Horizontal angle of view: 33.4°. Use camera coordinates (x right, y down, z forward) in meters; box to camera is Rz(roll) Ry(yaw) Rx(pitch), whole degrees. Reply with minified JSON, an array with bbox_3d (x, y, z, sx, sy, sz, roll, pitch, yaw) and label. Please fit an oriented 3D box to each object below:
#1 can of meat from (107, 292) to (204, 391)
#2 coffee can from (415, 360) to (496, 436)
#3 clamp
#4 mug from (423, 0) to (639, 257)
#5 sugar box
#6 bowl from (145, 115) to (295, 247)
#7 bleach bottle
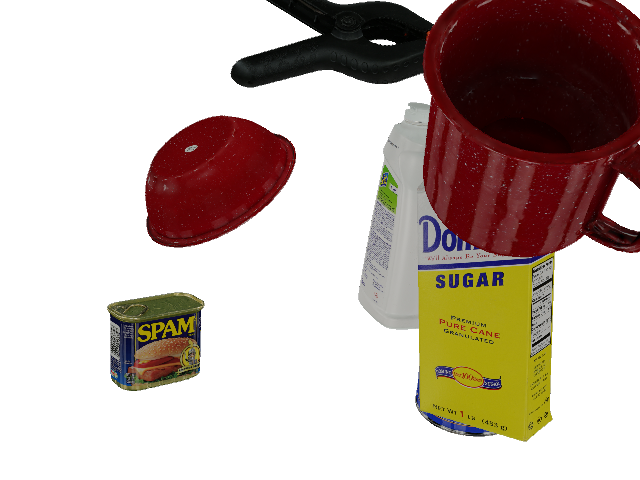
[{"bbox_3d":[-0.177,0.109,1.151,0.101,0.084,0.058,-8,19,-36],"label":"can of meat"},{"bbox_3d":[0.144,0.095,0.992,0.103,0.140,0.103,2,26,-1],"label":"coffee can"},{"bbox_3d":[0.015,-0.169,0.851,0.171,0.120,0.039,1,-29,-5],"label":"clamp"},{"bbox_3d":[0.094,-0.039,0.436,0.117,0.093,0.081,40,-24,21],"label":"mug"},{"bbox_3d":[0.116,0.046,0.756,0.093,0.176,0.048,10,24,37],"label":"sugar box"},{"bbox_3d":[-0.107,-0.068,1.001,0.162,0.055,0.162,-22,34,15],"label":"bowl"},{"bbox_3d":[0.100,-0.031,1.229,0.068,0.251,0.103,-2,21,-24],"label":"bleach bottle"}]
